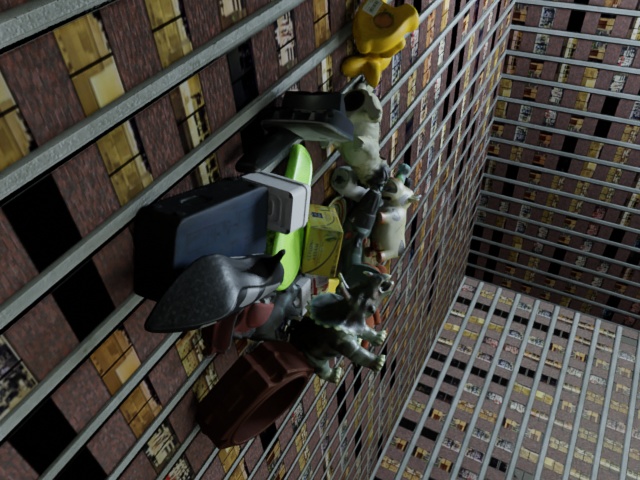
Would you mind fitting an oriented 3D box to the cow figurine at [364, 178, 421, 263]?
[{"bbox_3d":[0.174,-0.051,1.286,0.127,0.086,0.194,-8,105,-34],"label":"cow figurine"}]

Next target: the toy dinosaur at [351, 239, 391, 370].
[{"bbox_3d":[0.108,0.158,1.501,0.198,0.105,0.470,-40,133,-40],"label":"toy dinosaur"}]

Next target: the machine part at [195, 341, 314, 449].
[{"bbox_3d":[-0.117,0.289,1.009,0.201,0.087,0.201,-49,159,5],"label":"machine part"}]

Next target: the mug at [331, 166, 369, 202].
[{"bbox_3d":[0.078,-0.143,1.229,0.107,0.081,0.109,1,110,-57],"label":"mug"}]

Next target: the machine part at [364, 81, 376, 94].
[{"bbox_3d":[0.104,-0.300,1.224,0.138,0.039,0.084,81,26,-44],"label":"machine part"}]

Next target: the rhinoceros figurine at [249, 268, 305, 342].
[{"bbox_3d":[-0.088,0.118,1.063,0.190,0.073,0.112,-60,148,-26],"label":"rhinoceros figurine"}]

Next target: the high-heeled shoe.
[{"bbox_3d":[-0.144,0.077,0.754,0.249,0.086,0.145,-25,168,-36],"label":"high-heeled shoe"}]

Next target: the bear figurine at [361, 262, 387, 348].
[{"bbox_3d":[0.091,0.149,1.325,0.131,0.120,0.196,111,-7,-51],"label":"bear figurine"}]

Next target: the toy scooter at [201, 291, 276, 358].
[{"bbox_3d":[-0.149,0.136,0.924,0.183,0.075,0.135,18,90,-64],"label":"toy scooter"}]

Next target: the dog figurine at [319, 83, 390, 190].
[{"bbox_3d":[0.099,-0.211,1.130,0.190,0.121,0.172,33,82,-57],"label":"dog figurine"}]

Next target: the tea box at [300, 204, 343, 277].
[{"bbox_3d":[-0.002,-0.003,1.068,0.170,0.068,0.098,-108,-152,-72],"label":"tea box"}]

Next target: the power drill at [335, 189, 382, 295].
[{"bbox_3d":[0.081,0.020,1.192,0.232,0.086,0.207,-59,-155,32],"label":"power drill"}]

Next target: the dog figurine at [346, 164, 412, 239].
[{"bbox_3d":[0.143,-0.094,1.385,0.219,0.109,0.191,-59,157,-19],"label":"dog figurine"}]

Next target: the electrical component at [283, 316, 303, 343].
[{"bbox_3d":[-0.064,0.207,1.217,0.078,0.045,0.102,-90,-174,-60],"label":"electrical component"}]

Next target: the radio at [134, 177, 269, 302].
[{"bbox_3d":[-0.165,-0.006,0.786,0.229,0.073,0.131,-36,138,-57],"label":"radio"}]

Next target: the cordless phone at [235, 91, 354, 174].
[{"bbox_3d":[-0.041,-0.158,0.851,0.184,0.147,0.088,-54,143,-42],"label":"cordless phone"}]

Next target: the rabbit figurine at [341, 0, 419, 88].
[{"bbox_3d":[0.119,-0.392,1.100,0.173,0.122,0.162,79,34,-82],"label":"rabbit figurine"}]

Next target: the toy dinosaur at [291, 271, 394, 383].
[{"bbox_3d":[0.012,0.201,1.114,0.405,0.192,0.131,-41,-164,48],"label":"toy dinosaur"}]
